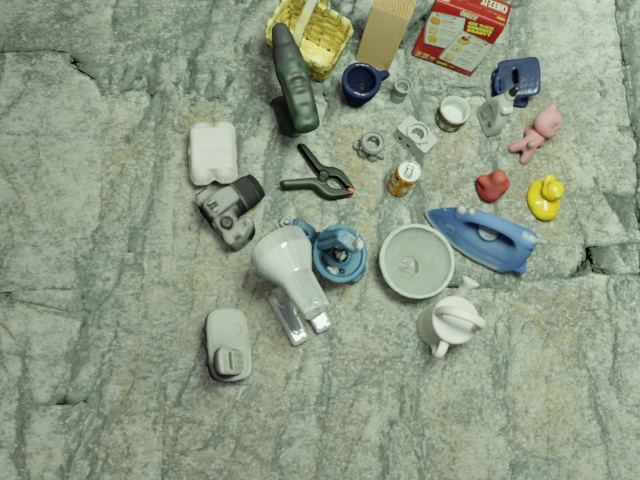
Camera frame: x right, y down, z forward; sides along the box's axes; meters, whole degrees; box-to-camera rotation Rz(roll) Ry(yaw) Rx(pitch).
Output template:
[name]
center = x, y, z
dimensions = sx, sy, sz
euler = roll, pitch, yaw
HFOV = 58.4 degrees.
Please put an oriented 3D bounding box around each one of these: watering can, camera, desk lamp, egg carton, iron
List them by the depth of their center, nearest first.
[desk lamp]
center = -0.047, 0.093, 1.147
dimensions = 0.118, 0.213, 0.203
euler = -28, 80, -13
[watering can]
center = 0.275, 0.159, 1.180
dimensions = 0.101, 0.194, 0.173
euler = 4, 75, -5
[camera]
center = -0.178, -0.072, 1.232
dimensions = 0.137, 0.100, 0.143
euler = -37, 83, -14
[iron]
center = 0.365, -0.025, 1.266
dimensions = 0.258, 0.141, 0.119
euler = 24, 74, 0
[egg carton]
center = -0.238, -0.192, 1.273
dimensions = 0.107, 0.069, 0.150
euler = -4, 76, -8

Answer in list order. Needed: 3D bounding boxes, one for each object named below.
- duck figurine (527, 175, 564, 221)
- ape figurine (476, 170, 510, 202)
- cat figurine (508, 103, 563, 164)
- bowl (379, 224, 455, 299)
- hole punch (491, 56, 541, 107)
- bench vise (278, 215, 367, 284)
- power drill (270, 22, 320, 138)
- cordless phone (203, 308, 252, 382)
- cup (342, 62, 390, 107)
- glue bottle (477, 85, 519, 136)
[duck figurine]
center = 0.536, -0.102, 1.336
dimensions = 0.077, 0.086, 0.104
euler = -2, 76, -7
[ape figurine]
center = 0.404, -0.133, 1.325
dimensions = 0.078, 0.092, 0.076
euler = 24, 74, 0
[cat figurine]
center = 0.523, -0.257, 1.358
dimensions = 0.067, 0.117, 0.128
euler = 42, 75, 5
[bowl]
center = 0.206, 0.052, 1.261
dimensions = 0.167, 0.074, 0.167
euler = 2, 75, -7
[hole punch]
center = 0.477, -0.388, 1.401
dimensions = 0.101, 0.091, 0.109
euler = 4, 75, -6
[bench vise]
center = 0.008, 0.015, 1.171
dimensions = 0.207, 0.219, 0.121
euler = 13, 74, -3
[power drill]
center = -0.064, -0.325, 1.256
dimensions = 0.076, 0.208, 0.229
euler = -17, 78, -11
[cordless phone]
center = -0.183, 0.201, 1.117
dimensions = 0.094, 0.185, 0.147
euler = -9, 77, -9
[cup]
center = 0.102, -0.359, 1.345
dimensions = 0.118, 0.095, 0.091
euler = -21, 79, -12
[glue bottle]
center = 0.421, -0.310, 1.331
dimensions = 0.037, 0.173, 0.078
euler = -13, 77, -10
